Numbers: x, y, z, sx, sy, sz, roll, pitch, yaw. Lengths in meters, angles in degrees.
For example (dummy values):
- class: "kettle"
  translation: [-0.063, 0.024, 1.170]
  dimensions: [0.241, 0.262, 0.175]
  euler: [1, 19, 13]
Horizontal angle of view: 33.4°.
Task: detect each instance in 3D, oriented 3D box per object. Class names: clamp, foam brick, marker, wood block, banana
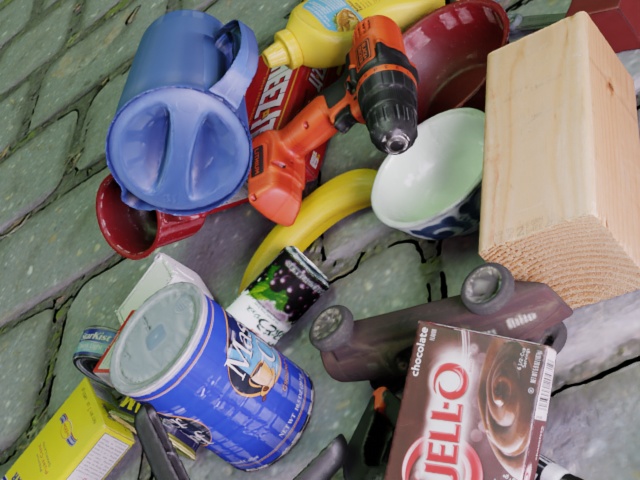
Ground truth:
- class: "clamp"
  translation: [0.043, 0.185, 0.756]
  dimensions: [0.120, 0.039, 0.171]
  euler: [-30, 34, 17]
- class: "clamp"
  translation: [-0.063, 0.227, 0.780]
  dimensions: [0.165, 0.036, 0.210]
  euler: [0, 81, 13]
- class: "foam brick"
  translation: [0.249, -0.202, 0.897]
  dimensions: [0.053, 0.051, 0.078]
  euler: [-2, 55, 46]
- class: "marker"
  translation: [0.139, 0.147, 0.701]
  dimensions: [0.020, 0.020, 0.121]
  euler: [-53, 34, -8]
- class: "wood block"
  translation: [0.181, -0.058, 0.795]
  dimensions: [0.090, 0.090, 0.206]
  euler: [-22, 42, 33]
- class: "banana"
  translation: [-0.006, -0.012, 1.006]
  dimensions: [0.198, 0.037, 0.069]
  euler: [-35, 34, 19]

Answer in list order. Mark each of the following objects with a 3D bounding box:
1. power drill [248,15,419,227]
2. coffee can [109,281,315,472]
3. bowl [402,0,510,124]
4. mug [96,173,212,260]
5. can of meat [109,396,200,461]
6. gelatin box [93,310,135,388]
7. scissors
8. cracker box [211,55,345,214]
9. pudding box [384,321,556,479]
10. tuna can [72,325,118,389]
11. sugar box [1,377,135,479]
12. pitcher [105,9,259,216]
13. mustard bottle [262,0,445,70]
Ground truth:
- class: "power drill"
  translation: [0.013, -0.096, 0.960]
  dimensions: [0.188, 0.057, 0.184]
  euler: [-40, 30, 28]
- class: "coffee can"
  translation: [-0.087, 0.114, 0.879]
  dimensions: [0.103, 0.140, 0.103]
  euler: [-29, 38, 26]
- class: "bowl"
  translation: [0.117, -0.144, 0.984]
  dimensions: [0.162, 0.055, 0.162]
  euler: [-30, 38, 26]
- class: "mug"
  translation: [-0.163, -0.033, 1.105]
  dimensions: [0.117, 0.093, 0.081]
  euler: [1, 14, 37]
- class: "can of meat"
  translation: [-0.133, 0.144, 0.977]
  dimensions: [0.102, 0.057, 0.084]
  euler: [7, 59, 51]
- class: "gelatin box"
  translation: [-0.156, 0.099, 0.973]
  dimensions: [0.089, 0.030, 0.073]
  euler: [-6, 46, 45]
- class: "scissors"
  translation: [0.184, -0.219, 1.020]
  dimensions: [0.202, 0.016, 0.096]
  euler: [-10, 49, 43]
- class: "cracker box"
  translation: [-0.085, -0.122, 1.175]
  dimensions: [0.214, 0.072, 0.164]
  euler: [-16, 46, 38]
- class: "pudding box"
  translation: [0.098, 0.116, 0.690]
  dimensions: [0.090, 0.039, 0.113]
  euler: [10, 81, 28]
- class: "tuna can"
  translation: [-0.199, 0.119, 1.050]
  dimensions: [0.086, 0.086, 0.033]
  euler: [-9, 51, 44]
- class: "sugar box"
  translation: [-0.258, 0.228, 1.035]
  dimensions: [0.176, 0.048, 0.093]
  euler: [-49, 33, 3]
- class: "pitcher"
  translation: [-0.128, -0.146, 1.058]
  dimensions: [0.149, 0.145, 0.243]
  euler: [-7, 33, 0]
- class: "mustard bottle"
  translation: [0.027, -0.224, 1.097]
  dimensions: [0.191, 0.058, 0.096]
  euler: [-27, 48, -14]
